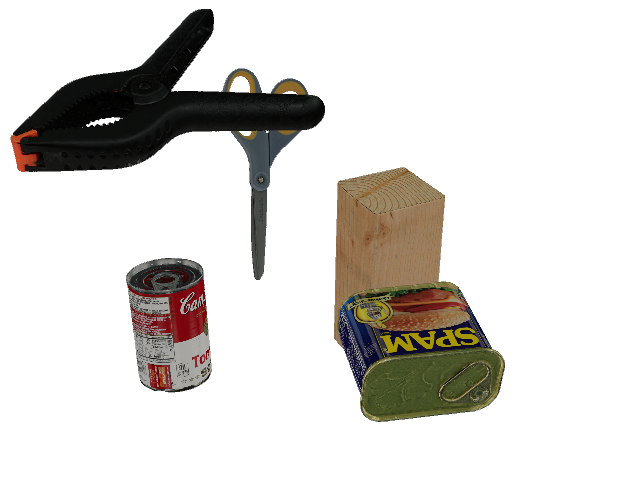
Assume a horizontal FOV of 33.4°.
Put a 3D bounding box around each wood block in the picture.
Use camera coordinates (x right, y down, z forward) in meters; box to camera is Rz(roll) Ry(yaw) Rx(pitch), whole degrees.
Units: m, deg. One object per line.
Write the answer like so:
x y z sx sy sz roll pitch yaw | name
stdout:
0.074 0.035 1.206 0.090 0.206 0.090 -14 31 -24 | wood block

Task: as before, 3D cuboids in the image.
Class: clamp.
-0.113 -0.093 0.755 0.209 0.036 0.165 -31 50 -30 | clamp

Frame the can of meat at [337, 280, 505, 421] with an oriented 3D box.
0.068 0.076 0.763 0.102 0.057 0.084 -4 35 -12 | can of meat

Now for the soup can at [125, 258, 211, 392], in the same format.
-0.134 0.076 0.950 0.068 0.102 0.068 -2 23 1 | soup can

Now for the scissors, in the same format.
-0.043 -0.071 1.037 0.096 0.202 0.016 -15 6 -16 | scissors
